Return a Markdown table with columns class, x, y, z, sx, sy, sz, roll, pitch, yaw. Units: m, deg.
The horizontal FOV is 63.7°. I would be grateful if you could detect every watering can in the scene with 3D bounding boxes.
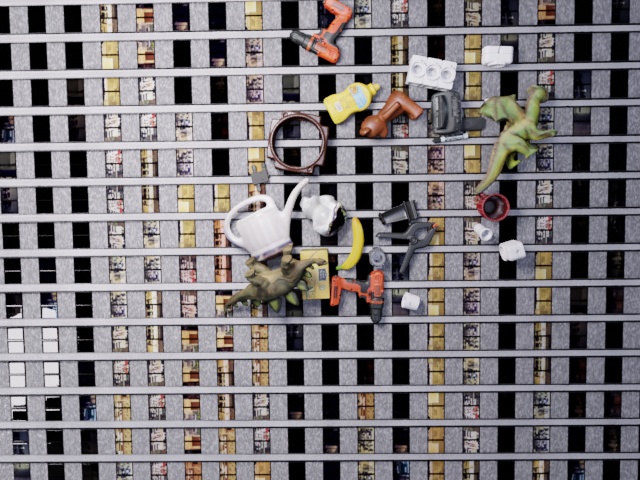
| class | x | y | z | sx | sy | sz | roll | pitch | yaw |
| --- | --- | --- | --- | --- | --- | --- | --- | --- | --- |
| watering can | -0.158 | -0.057 | 1.747 | 0.346 | 0.105 | 0.224 | -24 | 94 | 10 |

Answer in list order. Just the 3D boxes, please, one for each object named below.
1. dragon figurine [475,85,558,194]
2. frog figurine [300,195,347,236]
| class | x | y | z | sx | sy | sz | roll | pitch | yaw |
| --- | --- | --- | --- | --- | --- | --- | --- | --- | --- |
| dragon figurine | 0.620 | -0.364 | 1.718 | 0.411 | 0.122 | 0.243 | -38 | 90 | -3 |
| frog figurine | 0.005 | -0.089 | 1.768 | 0.160 | 0.123 | 0.136 | 19 | 106 | 35 |
